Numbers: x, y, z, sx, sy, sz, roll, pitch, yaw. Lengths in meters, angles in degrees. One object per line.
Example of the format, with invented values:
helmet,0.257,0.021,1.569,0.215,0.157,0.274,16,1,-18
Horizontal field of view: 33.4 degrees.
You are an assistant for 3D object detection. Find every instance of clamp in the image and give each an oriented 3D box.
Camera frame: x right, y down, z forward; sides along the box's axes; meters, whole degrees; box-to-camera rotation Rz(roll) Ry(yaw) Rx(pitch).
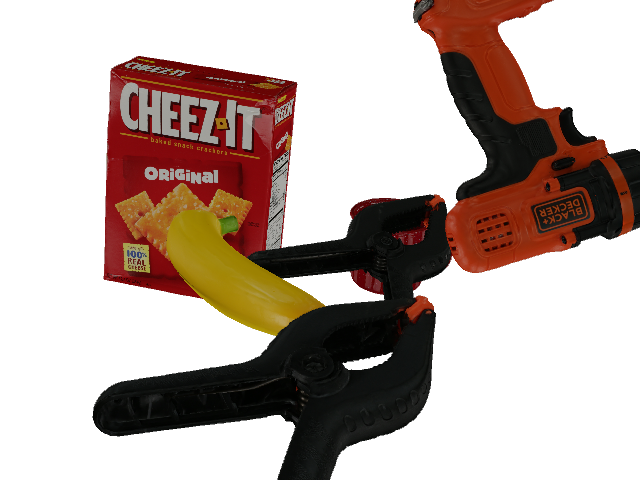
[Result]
clamp,0.059,0.021,0.920,0.165,0.036,0.209,34,43,26
clamp,-0.001,0.077,0.479,0.171,0.039,0.120,-23,48,-29

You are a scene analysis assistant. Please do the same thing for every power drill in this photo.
power drill,0.149,-0.088,0.670,0.184,0.187,0.057,-17,-1,-5

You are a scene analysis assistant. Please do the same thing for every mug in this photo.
mug,0.088,0.009,1.185,0.117,0.081,0.093,5,26,3

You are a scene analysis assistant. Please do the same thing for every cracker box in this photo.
cracker box,-0.117,-0.053,1.013,0.164,0.214,0.072,11,22,12

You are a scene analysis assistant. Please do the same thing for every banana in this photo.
banana,-0.056,0.015,0.681,0.069,0.037,0.198,-9,25,-21
